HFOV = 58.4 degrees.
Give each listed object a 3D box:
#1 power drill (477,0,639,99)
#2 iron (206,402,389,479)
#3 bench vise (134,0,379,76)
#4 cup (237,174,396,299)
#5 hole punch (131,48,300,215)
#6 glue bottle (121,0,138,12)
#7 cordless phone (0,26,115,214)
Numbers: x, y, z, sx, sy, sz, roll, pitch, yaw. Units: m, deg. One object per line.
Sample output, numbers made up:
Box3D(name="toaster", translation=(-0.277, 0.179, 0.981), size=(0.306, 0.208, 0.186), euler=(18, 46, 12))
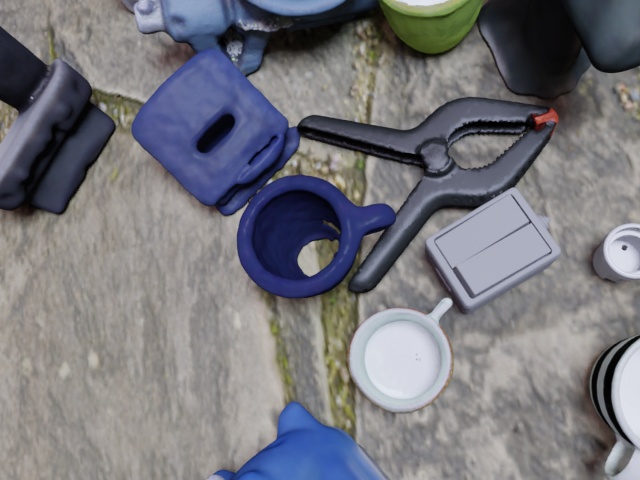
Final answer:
Box3D(name="power drill", translation=(0.163, -0.202, 0.404), size=(0.075, 0.209, 0.229), euler=(-22, 74, 6))
Box3D(name="iron", translation=(0.022, 0.235, 0.367), size=(0.118, 0.141, 0.258), euler=(-44, 73, -1))
Box3D(name="bench vise", translation=(-0.054, -0.214, 0.446), size=(0.207, 0.220, 0.121), euler=(-36, 73, 2))
Box3D(name="cup", translation=(0.004, 0.002, 0.449), size=(0.117, 0.095, 0.091), euler=(-15, 75, 8))
Box3D(name="hole punch", translation=(-0.086, -0.091, 0.491), size=(0.101, 0.091, 0.109), euler=(43, 89, 17))
Box3D(name="glue bottle", translation=(-0.176, -0.262, 0.506), size=(0.078, 0.173, 0.037), euler=(13, 80, 15))
Box3D(name="cordless phone", translation=(-0.278, -0.108, 0.485), size=(0.094, 0.185, 0.148), euler=(23, 83, 16))
